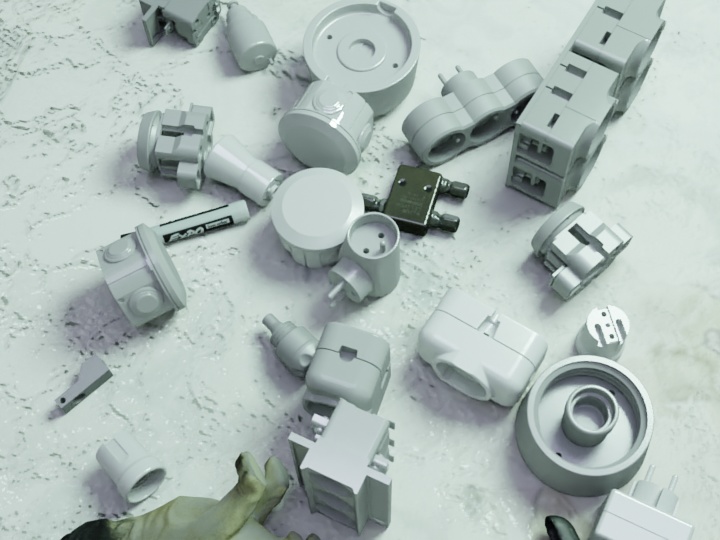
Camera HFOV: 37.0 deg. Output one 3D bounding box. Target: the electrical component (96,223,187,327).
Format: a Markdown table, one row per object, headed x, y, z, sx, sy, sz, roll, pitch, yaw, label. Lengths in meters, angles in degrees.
| x | y | z | sx | sy | sz | roll | pitch | yaw | label |
| --- | --- | --- | --- | --- | --- | --- | --- | --- | --- |
| -0.184 | 0.005 | 0.911 | 0.051 | 0.080 | 0.080 | -27 | 66 | -4 | electrical component |

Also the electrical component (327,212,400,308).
| x | y | z | sx | sy | sz | roll | pitch | yaw | label |
| --- | --- | --- | --- | --- | --- | --- | --- | --- | --- |
| 0.000 | 0.000 | 0.906 | 0.044 | 0.077 | 0.079 | 38 | 72 | 18 | electrical component |

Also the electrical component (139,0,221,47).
| x | y | z | sx | sy | sz | roll | pitch | yaw | label |
| --- | --- | --- | --- | --- | --- | --- | --- | --- | --- |
| -0.175 | -0.255 | 1.054 | 0.064 | 0.042 | 0.081 | 28 | 70 | 13 | electrical component |

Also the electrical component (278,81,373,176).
| x | y | z | sx | sy | sz | roll | pitch | yaw | label |
| --- | --- | --- | --- | --- | --- | --- | --- | --- | --- |
| -0.029 | -0.126 | 0.967 | 0.080 | 0.080 | 0.051 | 23 | 62 | 13 | electrical component |

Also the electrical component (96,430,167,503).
| x | y | z | sx | sy | sz | roll | pitch | yaw | label |
| --- | --- | --- | --- | --- | --- | --- | --- | --- | --- |
| -0.184 | 0.157 | 0.861 | 0.040 | 0.040 | 0.046 | -41 | 64 | -16 | electrical component |

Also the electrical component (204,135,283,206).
| x | y | z | sx | sy | sz | roll | pitch | yaw | label |
| --- | --- | --- | --- | --- | --- | --- | --- | --- | --- |
| -0.103 | -0.087 | 0.973 | 0.065 | 0.044 | 0.044 | 34 | 70 | 12 | electrical component |

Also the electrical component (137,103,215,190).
| x | y | z | sx | sy | sz | roll | pitch | yaw | label |
| --- | --- | --- | --- | --- | --- | --- | --- | --- | --- |
| -0.169 | -0.115 | 0.979 | 0.057 | 0.058 | 0.078 | 7 | 65 | 3 | electrical component |

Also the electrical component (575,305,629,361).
| x | y | z | sx | sy | sz | roll | pitch | yaw | label |
| --- | --- | --- | --- | --- | --- | --- | --- | --- | --- |
| 0.202 | 0.054 | 0.890 | 0.040 | 0.046 | 0.040 | -1 | 65 | 2 | electrical component |

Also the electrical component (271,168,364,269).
| x | y | z | sx | sy | sz | roll | pitch | yaw | label |
| --- | --- | --- | --- | --- | --- | --- | --- | --- | --- |
| -0.036 | -0.045 | 0.943 | 0.080 | 0.051 | 0.080 | -1 | 65 | 2 | electrical component |

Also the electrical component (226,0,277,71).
| x | y | z | sx | sy | sz | roll | pitch | yaw | label |
| --- | --- | --- | --- | --- | --- | --- | --- | --- | --- |
| -0.110 | -0.228 | 1.040 | 0.040 | 0.040 | 0.078 | -22 | 66 | -8 | electrical component |

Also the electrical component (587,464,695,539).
| x | y | z | sx | sy | sz | roll | pitch | yaw | label |
| --- | --- | --- | --- | --- | --- | --- | --- | --- | --- |
| 0.221 | 0.187 | 0.825 | 0.066 | 0.047 | 0.076 | 24 | 68 | 13 | electrical component |

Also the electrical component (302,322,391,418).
| x | y | z | sx | sy | sz | roll | pitch | yaw | label |
| --- | --- | --- | --- | --- | --- | --- | --- | --- | --- |
| -0.010 | 0.090 | 0.854 | 0.054 | 0.095 | 0.059 | 17 | 66 | 10 | electrical component |

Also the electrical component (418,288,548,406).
| x | y | z | sx | sy | sz | roll | pitch | yaw | label |
| --- | --- | --- | --- | --- | --- | --- | --- | --- | --- |
| 0.098 | 0.067 | 0.883 | 0.095 | 0.053 | 0.059 | 29 | 69 | 15 | electrical component |

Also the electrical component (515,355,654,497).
| x | y | z | sx | sy | sz | roll | pitch | yaw | label |
| --- | --- | --- | --- | --- | --- | --- | --- | --- | --- |
| 0.180 | 0.119 | 0.851 | 0.108 | 0.060 | 0.108 | -1 | 65 | 2 | electrical component |

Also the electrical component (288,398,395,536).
| x | y | z | sx | sy | sz | roll | pitch | yaw | label |
| --- | --- | --- | --- | --- | --- | --- | --- | --- | --- |
| -0.008 | 0.149 | 0.812 | 0.079 | 0.121 | 0.063 | 23 | 65 | 12 | electrical component |

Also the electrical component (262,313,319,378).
| x | y | z | sx | sy | sz | roll | pitch | yaw | label |
| --- | --- | --- | --- | --- | --- | --- | --- | --- | --- |
| -0.059 | 0.060 | 0.904 | 0.035 | 0.035 | 0.061 | -41 | 67 | -16 | electrical component |

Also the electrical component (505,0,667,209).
| x | y | z | sx | sy | sz | roll | pitch | yaw | label |
| --- | --- | --- | --- | --- | --- | --- | --- | --- | --- |
| 0.205 | -0.157 | 0.957 | 0.060 | 0.105 | 0.186 | 28 | 69 | 15 | electrical component |

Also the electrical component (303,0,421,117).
| x | y | z | sx | sy | sz | roll | pitch | yaw | label |
| --- | --- | --- | --- | --- | --- | --- | --- | --- | --- |
| 0.003 | -0.194 | 1.007 | 0.108 | 0.060 | 0.108 | -1 | 64 | 2 | electrical component |

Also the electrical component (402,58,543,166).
| x | y | z | sx | sy | sz | roll | pitch | yaw | label |
| --- | --- | --- | --- | --- | --- | --- | --- | --- | --- |
| 0.099 | -0.158 | 0.991 | 0.138 | 0.052 | 0.073 | -26 | 66 | -10 | electrical component |

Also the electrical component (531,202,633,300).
| x | y | z | sx | sy | sz | roll | pitch | yaw | label |
| --- | --- | --- | --- | --- | --- | --- | --- | --- | --- |
| 0.184 | -0.021 | 0.920 | 0.078 | 0.058 | 0.057 | -39 | 72 | -15 | electrical component |
